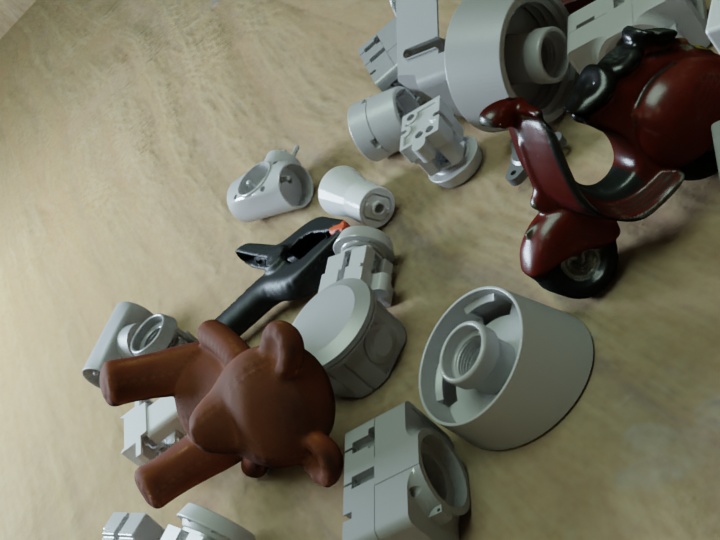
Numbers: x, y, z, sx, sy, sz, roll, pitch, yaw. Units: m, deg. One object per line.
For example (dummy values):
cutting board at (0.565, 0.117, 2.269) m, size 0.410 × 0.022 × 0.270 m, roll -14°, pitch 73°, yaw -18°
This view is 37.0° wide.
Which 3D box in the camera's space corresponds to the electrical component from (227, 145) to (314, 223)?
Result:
electrical component at (-0.080, -0.087, 1.024) m, size 0.077 × 0.044 × 0.079 m, roll -12°, pitch 46°, yaw 44°

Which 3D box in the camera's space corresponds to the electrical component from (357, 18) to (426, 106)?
electrical component at (0.041, -0.189, 0.986) m, size 0.056 × 0.050 × 0.089 m, roll -40°, pitch 31°, yaw 13°

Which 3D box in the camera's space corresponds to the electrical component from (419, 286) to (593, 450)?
electrical component at (0.085, 0.060, 0.656) m, size 0.099 × 0.064 × 0.099 m, roll -37°, pitch 39°, yaw 37°

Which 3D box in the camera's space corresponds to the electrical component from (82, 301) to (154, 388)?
electrical component at (-0.215, 0.070, 1.010) m, size 0.079 × 0.044 × 0.077 m, roll -14°, pitch 44°, yaw 43°

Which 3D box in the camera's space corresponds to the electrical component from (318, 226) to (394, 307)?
electrical component at (0.000, 0.000, 0.826) m, size 0.066 × 0.048 × 0.055 m, roll -17°, pitch 49°, yaw 40°

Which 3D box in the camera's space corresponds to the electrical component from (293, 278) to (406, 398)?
electrical component at (-0.011, 0.050, 0.775) m, size 0.080 × 0.051 × 0.080 m, roll -32°, pitch 34°, yaw 24°

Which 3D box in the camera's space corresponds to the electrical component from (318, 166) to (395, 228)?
electrical component at (-0.001, -0.059, 0.899) m, size 0.044 × 0.044 × 0.065 m, roll -51°, pitch 36°, yaw -7°

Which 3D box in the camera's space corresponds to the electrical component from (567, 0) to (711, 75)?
electrical component at (0.198, -0.169, 0.769) m, size 0.089 × 0.050 × 0.055 m, roll -25°, pitch 37°, yaw 33°

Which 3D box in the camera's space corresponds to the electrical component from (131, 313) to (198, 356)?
electrical component at (-0.166, 0.070, 0.939) m, size 0.048 × 0.055 × 0.066 m, roll -46°, pitch 31°, yaw 2°

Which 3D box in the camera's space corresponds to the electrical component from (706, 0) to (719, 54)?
electrical component at (0.269, -0.169, 0.684) m, size 0.077 × 0.047 × 0.065 m, roll -14°, pitch 44°, yaw 43°

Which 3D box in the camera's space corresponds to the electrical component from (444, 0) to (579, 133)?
electrical component at (0.121, -0.158, 0.801) m, size 0.060 × 0.108 × 0.108 m, roll 4°, pitch 57°, yaw 46°

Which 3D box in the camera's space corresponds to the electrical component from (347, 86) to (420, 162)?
electrical component at (0.024, -0.128, 0.935) m, size 0.047 × 0.055 × 0.055 m, roll -21°, pitch 39°, yaw 31°

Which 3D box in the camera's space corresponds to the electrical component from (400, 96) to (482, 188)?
electrical component at (0.064, -0.098, 0.848) m, size 0.048 × 0.055 × 0.066 m, roll -27°, pitch 36°, yaw 29°

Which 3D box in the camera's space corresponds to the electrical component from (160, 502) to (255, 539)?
electrical component at (-0.106, 0.193, 0.722) m, size 0.078 × 0.058 × 0.057 m, roll 0°, pitch 57°, yaw 51°

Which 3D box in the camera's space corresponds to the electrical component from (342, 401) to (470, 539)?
electrical component at (0.027, 0.129, 0.636) m, size 0.056 × 0.050 × 0.089 m, roll -31°, pitch 34°, yaw 25°

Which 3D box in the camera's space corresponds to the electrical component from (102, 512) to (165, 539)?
electrical component at (-0.173, 0.213, 0.794) m, size 0.066 × 0.048 × 0.055 m, roll -11°, pitch 38°, yaw 44°

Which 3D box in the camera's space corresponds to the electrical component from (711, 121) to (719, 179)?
electrical component at (0.241, -0.056, 0.588) m, size 0.076 × 0.047 × 0.083 m, roll -26°, pitch 37°, yaw 31°

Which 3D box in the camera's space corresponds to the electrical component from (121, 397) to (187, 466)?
electrical component at (-0.157, 0.128, 0.876) m, size 0.064 × 0.042 × 0.081 m, roll -37°, pitch 33°, yaw 10°
